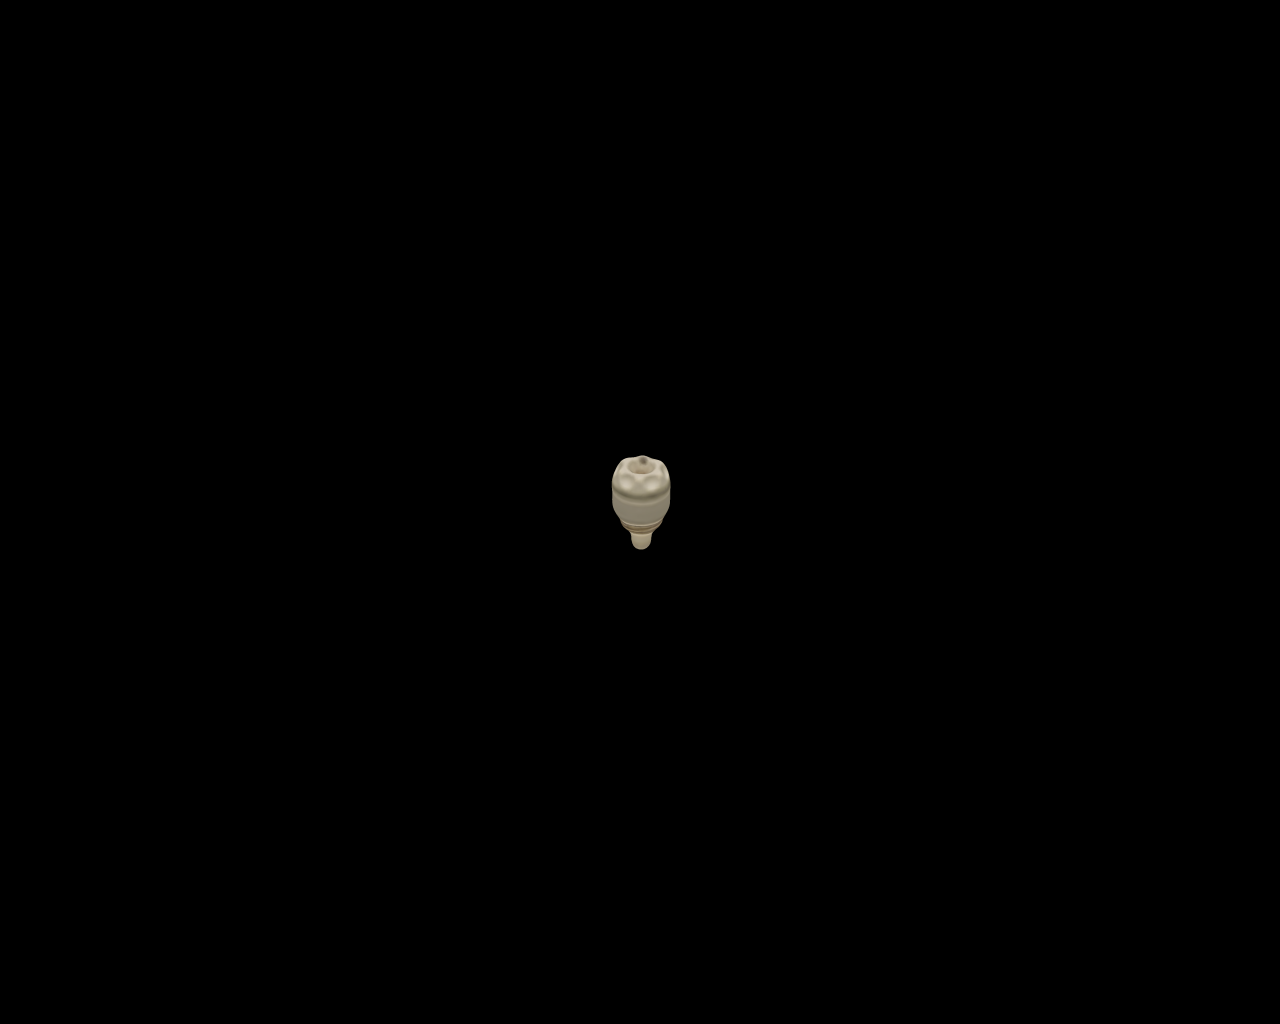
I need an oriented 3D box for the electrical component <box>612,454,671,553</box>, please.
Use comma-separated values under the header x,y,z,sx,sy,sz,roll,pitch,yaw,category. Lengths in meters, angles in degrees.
x,y,z,sx,sy,sz,roll,pitch,yaw,category
0.001,-0.003,0.650,0.035,0.061,0.035,0,35,0,electrical component
